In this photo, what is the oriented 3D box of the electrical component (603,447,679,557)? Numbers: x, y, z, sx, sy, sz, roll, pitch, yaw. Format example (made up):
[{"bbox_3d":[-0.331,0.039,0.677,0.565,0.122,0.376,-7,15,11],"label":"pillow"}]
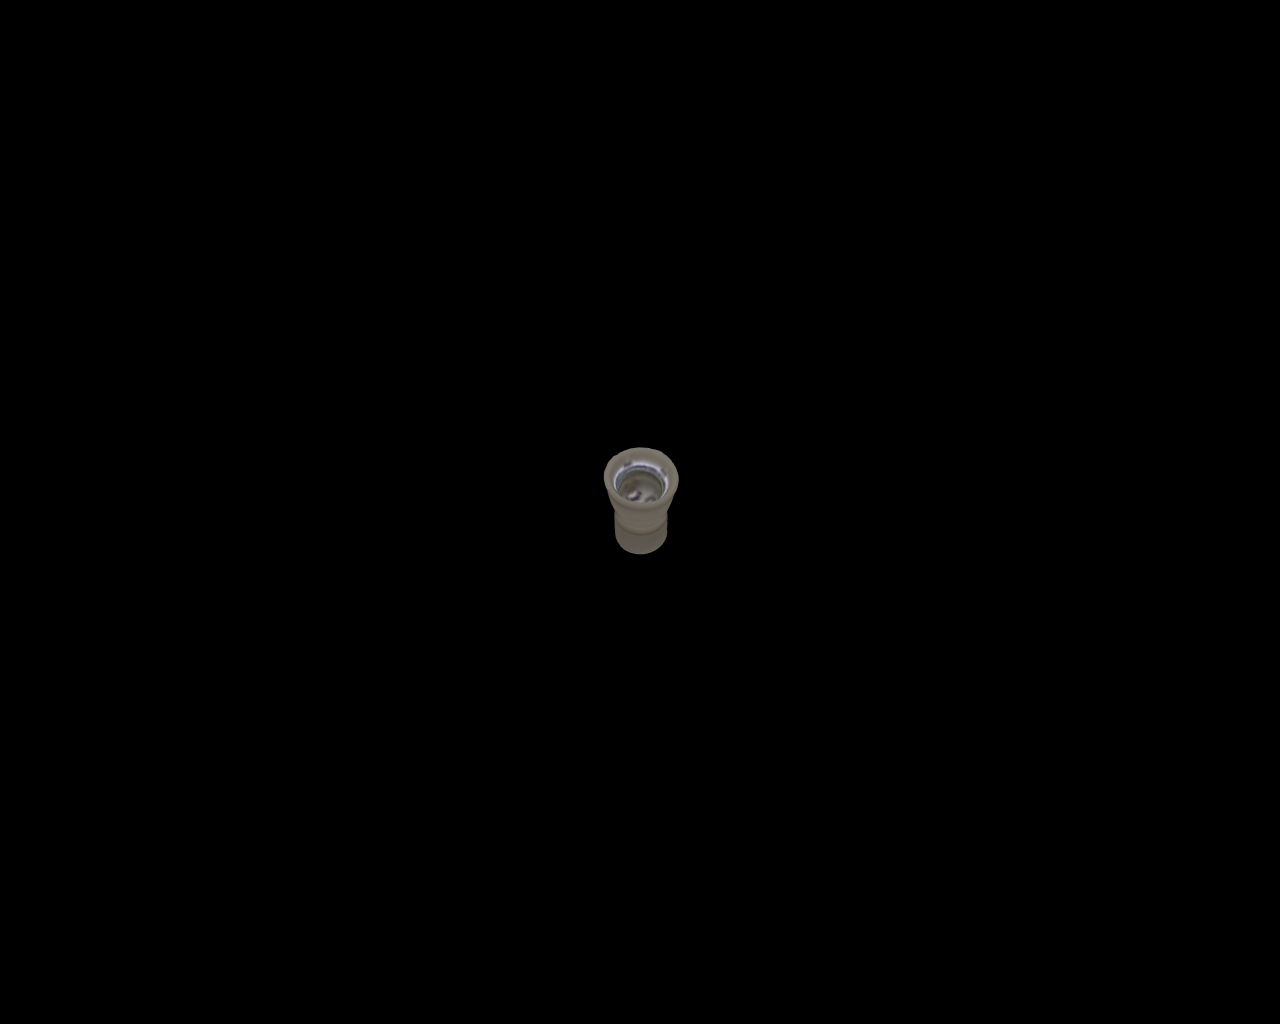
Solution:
[{"bbox_3d":[0.001,-0.003,0.650,0.044,0.044,0.065,0,-36,0],"label":"electrical component"}]
